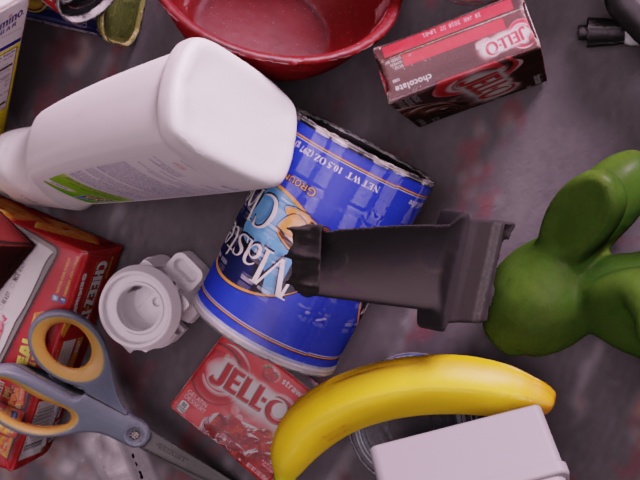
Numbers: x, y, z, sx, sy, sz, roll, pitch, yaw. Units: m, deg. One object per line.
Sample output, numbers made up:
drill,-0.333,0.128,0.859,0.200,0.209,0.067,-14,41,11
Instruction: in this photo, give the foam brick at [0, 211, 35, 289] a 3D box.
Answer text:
foam brick,-0.233,0.015,0.685,0.051,0.053,0.078,42,96,9

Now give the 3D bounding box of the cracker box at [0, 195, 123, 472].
cracker box,-0.268,0.042,0.758,0.214,0.072,0.164,22,97,12

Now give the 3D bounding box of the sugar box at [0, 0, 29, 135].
sugar box,-0.246,-0.124,0.701,0.093,0.048,0.176,42,146,7

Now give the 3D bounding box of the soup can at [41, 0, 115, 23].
soup can,-0.174,-0.191,0.662,0.102,0.068,0.068,37,101,13

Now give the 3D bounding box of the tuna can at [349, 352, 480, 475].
tuna can,0.062,0.119,0.707,0.086,0.033,0.086,1,94,13

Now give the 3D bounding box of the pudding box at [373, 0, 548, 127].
pudding box,0.088,-0.105,0.644,0.090,0.113,0.039,-18,87,13

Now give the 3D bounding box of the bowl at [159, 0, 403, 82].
bowl,-0.032,-0.152,0.672,0.162,0.162,0.055,31,144,9

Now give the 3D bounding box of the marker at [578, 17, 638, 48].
marker,0.221,-0.129,0.660,0.121,0.020,0.020,1,94,13

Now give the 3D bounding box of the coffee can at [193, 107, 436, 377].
coffee can,-0.004,0.001,0.678,0.103,0.102,0.140,29,99,9

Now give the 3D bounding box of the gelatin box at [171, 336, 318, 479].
gelatin box,-0.046,0.111,0.733,0.089,0.030,0.073,39,101,7

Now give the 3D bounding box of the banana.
banana,0.045,0.108,0.675,0.198,0.037,0.069,-23,107,15

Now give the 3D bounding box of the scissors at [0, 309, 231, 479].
scissors,-0.125,0.110,0.718,0.201,0.016,0.096,19,97,-18

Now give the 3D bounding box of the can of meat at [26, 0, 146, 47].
can of meat,-0.163,-0.191,0.725,0.084,0.057,0.102,15,97,14

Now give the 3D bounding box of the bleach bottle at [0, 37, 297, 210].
bleach bottle,-0.138,-0.059,0.677,0.251,0.102,0.068,-6,67,40

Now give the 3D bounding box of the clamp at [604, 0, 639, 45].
clamp,0.258,-0.076,0.636,0.165,0.036,0.210,-3,102,16

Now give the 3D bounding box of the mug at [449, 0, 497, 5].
mug,0.081,-0.199,0.654,0.117,0.081,0.093,16,97,11
